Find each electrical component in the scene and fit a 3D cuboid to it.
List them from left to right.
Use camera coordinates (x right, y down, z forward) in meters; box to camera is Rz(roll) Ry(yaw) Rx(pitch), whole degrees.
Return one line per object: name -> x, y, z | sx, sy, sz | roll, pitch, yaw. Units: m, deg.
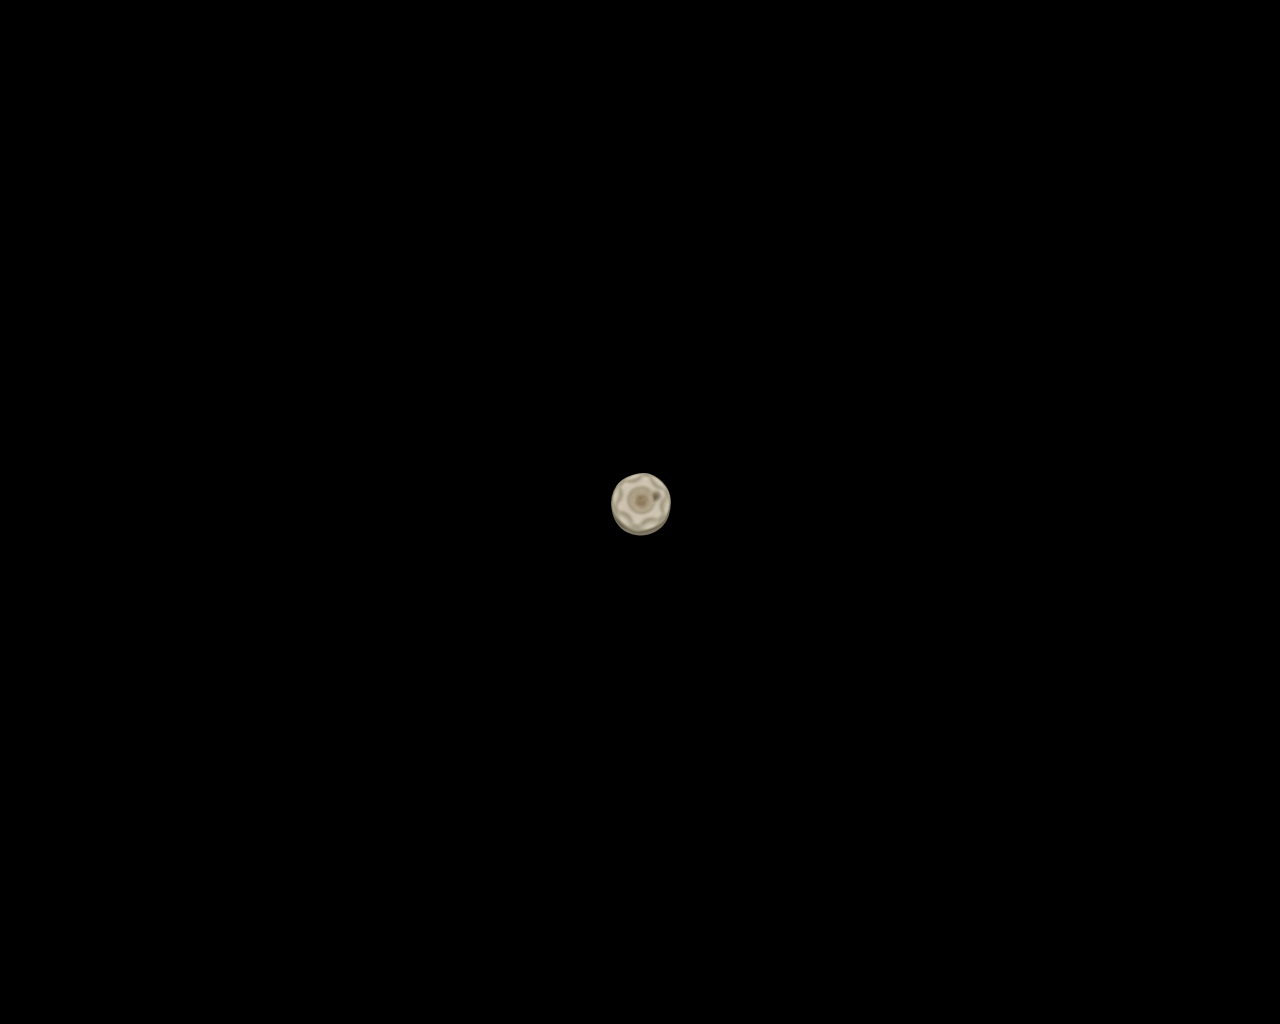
electrical component -> 0.001, -0.003, 0.650 | 0.035, 0.035, 0.061 | 0, -9, 0
